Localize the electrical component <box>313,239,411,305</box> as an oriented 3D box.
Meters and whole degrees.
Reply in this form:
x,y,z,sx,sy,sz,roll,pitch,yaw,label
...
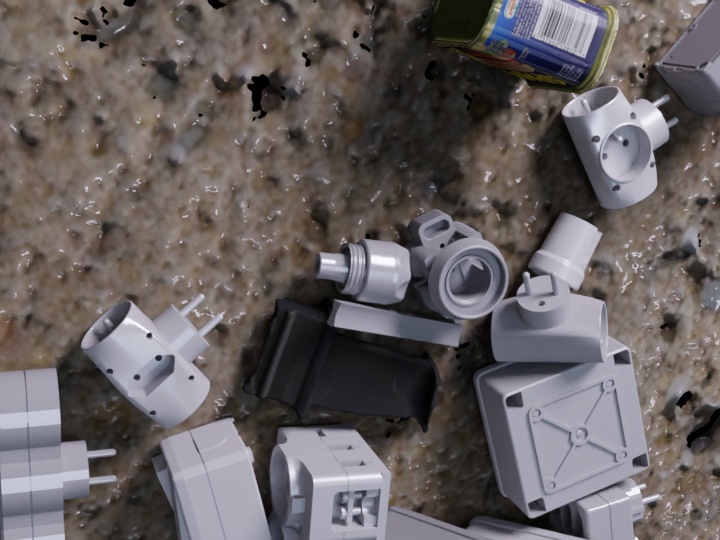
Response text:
x,y,z,sx,sy,sz,roll,pitch,yaw,label
0.000,0.000,0.728,0.062,0.043,0.043,7,102,-19,electrical component

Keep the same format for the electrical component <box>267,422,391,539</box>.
x,y,z,sx,sy,sz,roll,pitch,yaw,label
-0.029,0.193,0.746,0.062,0.089,0.150,0,105,-19,electrical component

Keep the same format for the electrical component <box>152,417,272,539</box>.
x,y,z,sx,sy,sz,roll,pitch,yaw,label
-0.098,0.160,0.727,0.061,0.062,0.096,-17,110,-14,electrical component

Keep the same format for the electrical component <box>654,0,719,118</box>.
x,y,z,sx,sy,sz,roll,pitch,yaw,label
0.274,-0.158,0.771,0.061,0.062,0.096,42,88,-24,electrical component

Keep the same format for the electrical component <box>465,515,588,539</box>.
x,y,z,sx,sy,sz,roll,pitch,yaw,label
0.126,0.251,0.804,0.056,0.109,0.108,-28,119,-55,electrical component

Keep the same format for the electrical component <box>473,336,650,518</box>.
x,y,z,sx,sy,sz,roll,pitch,yaw,label
0.151,0.112,0.806,0.109,0.056,0.108,-19,110,-13,electrical component

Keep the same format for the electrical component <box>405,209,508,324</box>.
x,y,z,sx,sy,sz,roll,pitch,yaw,label
0.067,0.002,0.745,0.058,0.057,0.078,-26,112,-11,electrical component

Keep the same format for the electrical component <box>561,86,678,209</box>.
x,y,z,sx,sy,sz,roll,pitch,yaw,label
0.193,-0.096,0.769,0.079,0.044,0.077,-32,113,-9,electrical component

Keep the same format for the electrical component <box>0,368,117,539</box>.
x,y,z,sx,sy,sz,roll,pitch,yaw,label
-0.194,0.129,0.690,0.074,0.052,0.138,-3,106,-19,electrical component

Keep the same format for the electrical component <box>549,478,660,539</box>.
x,y,z,sx,sy,sz,roll,pitch,yaw,label
0.194,0.182,0.835,0.077,0.066,0.047,-13,109,-16,electrical component

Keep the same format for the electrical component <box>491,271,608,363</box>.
x,y,z,sx,sy,sz,roll,pitch,yaw,label
0.132,0.031,0.758,0.077,0.044,0.079,-1,132,20,electrical component

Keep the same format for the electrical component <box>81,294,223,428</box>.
x,y,z,sx,sy,sz,roll,pitch,yaw,label
-0.125,0.049,0.697,0.079,0.043,0.077,-42,114,-5,electrical component

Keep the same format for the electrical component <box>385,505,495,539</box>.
x,y,z,sx,sy,sz,roll,pitch,yaw,label
0.052,0.241,0.774,0.056,0.109,0.108,-17,116,-55,electrical component

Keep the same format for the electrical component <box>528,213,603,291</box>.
x,y,z,sx,sy,sz,roll,pitch,yaw,label
0.150,-0.013,0.780,0.040,0.040,0.046,29,88,-24,electrical component

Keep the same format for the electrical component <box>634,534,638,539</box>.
x,y,z,sx,sy,sz,roll,pitch,yaw,label
0.187,0.231,0.860,0.078,0.040,0.040,-19,110,-15,electrical component
